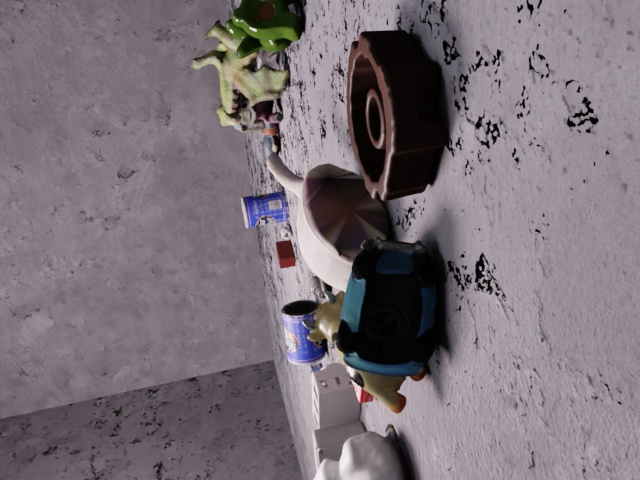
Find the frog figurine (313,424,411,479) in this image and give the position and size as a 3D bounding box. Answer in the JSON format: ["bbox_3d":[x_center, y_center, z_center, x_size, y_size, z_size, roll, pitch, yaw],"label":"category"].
[{"bbox_3d":[0.055,0.373,0.798,0.124,0.160,0.135,-133,35,-68],"label":"frog figurine"}]

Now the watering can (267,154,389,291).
[{"bbox_3d":[0.002,-0.040,0.786,0.352,0.105,0.220,57,163,19],"label":"watering can"}]

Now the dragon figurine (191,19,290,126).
[{"bbox_3d":[-0.165,-0.453,1.278,0.244,0.124,0.403,46,119,6],"label":"dragon figurine"}]
